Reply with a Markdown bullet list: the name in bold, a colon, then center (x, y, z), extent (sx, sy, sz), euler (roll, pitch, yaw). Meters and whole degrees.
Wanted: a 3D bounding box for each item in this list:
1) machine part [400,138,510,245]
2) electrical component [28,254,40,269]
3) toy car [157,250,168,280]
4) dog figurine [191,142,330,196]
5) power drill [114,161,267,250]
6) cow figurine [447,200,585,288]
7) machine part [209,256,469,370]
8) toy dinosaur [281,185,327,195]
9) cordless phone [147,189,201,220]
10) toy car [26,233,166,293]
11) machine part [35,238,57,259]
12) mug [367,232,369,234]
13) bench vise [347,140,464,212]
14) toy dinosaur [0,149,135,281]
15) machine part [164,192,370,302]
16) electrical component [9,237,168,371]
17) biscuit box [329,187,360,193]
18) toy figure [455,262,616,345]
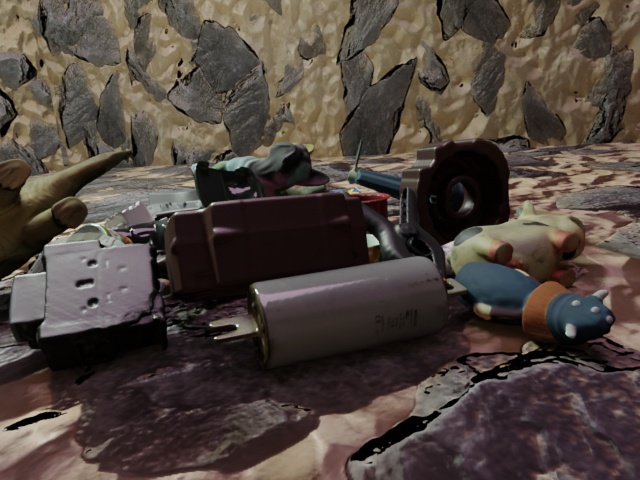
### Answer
- **machine part**: center (0.195, -0.061, 0.775), extent (0.179, 0.179, 0.056), euler (-10, 11, -24)
- **electrical component**: center (-0.353, 0.047, 0.735), extent (0.075, 0.047, 0.119), euler (-9, 14, -19)
- **toy car**: center (-0.140, 0.030, 0.729), extent (0.202, 0.053, 0.089), euler (-10, 9, -41)
- **dog figurine**: center (-0.099, -0.091, 0.934), extent (0.219, 0.108, 0.191), euler (-18, -24, -10)
- **power drill**: center (-0.188, -0.025, 0.769), extent (0.232, 0.086, 0.207), euler (1, -33, -40)
- **cow figurine**: center (0.241, 0.010, 0.646), extent (0.195, 0.085, 0.127), euler (-11, 21, -24)
- **machine part**: center (0.024, 0.063, 0.483), extent (0.243, 0.079, 0.079), euler (-7, 13, -18)
- **toy dinosaur**: center (-0.085, -0.078, 1.069), extent (0.192, 0.131, 0.405), euler (-22, 22, -1)
- **cordless phone**: center (-0.251, -0.026, 0.999), extent (0.147, 0.088, 0.184), euler (-8, 25, -20)
- **toy car**: center (-0.262, 0.044, 0.604), extent (0.162, 0.102, 0.109), euler (-7, 14, -6)
- **machine part**: center (-0.421, 0.011, 0.938), extent (0.139, 0.039, 0.084), euler (-12, 10, -26)
- **mug**: center (-0.002, -0.002, 0.780), extent (0.107, 0.080, 0.110), euler (-21, 10, -35)
- **bench vise**: center (0.160, -0.085, 0.942), extent (0.241, 0.128, 0.223), euler (17, 10, 12)
- **toy dinosaur**: center (-0.385, -0.020, 0.676), extent (0.199, 0.105, 0.471), euler (-23, 17, 47)
- **machine part**: center (-0.062, 0.014, 0.585), extent (0.201, 0.087, 0.201), euler (-6, -8, -20)
- **electrical component**: center (-0.218, 0.058, 0.513), extent (0.134, 0.058, 0.115), euler (-8, 47, -18)
- **biscuit box**: center (0.056, -0.056, 1.021), extent (0.059, 0.062, 0.203), euler (-6, 13, -3)
- **toy figure**: center (0.194, 0.058, 0.493), extent (0.057, 0.064, 0.155), euler (33, -6, -36)
